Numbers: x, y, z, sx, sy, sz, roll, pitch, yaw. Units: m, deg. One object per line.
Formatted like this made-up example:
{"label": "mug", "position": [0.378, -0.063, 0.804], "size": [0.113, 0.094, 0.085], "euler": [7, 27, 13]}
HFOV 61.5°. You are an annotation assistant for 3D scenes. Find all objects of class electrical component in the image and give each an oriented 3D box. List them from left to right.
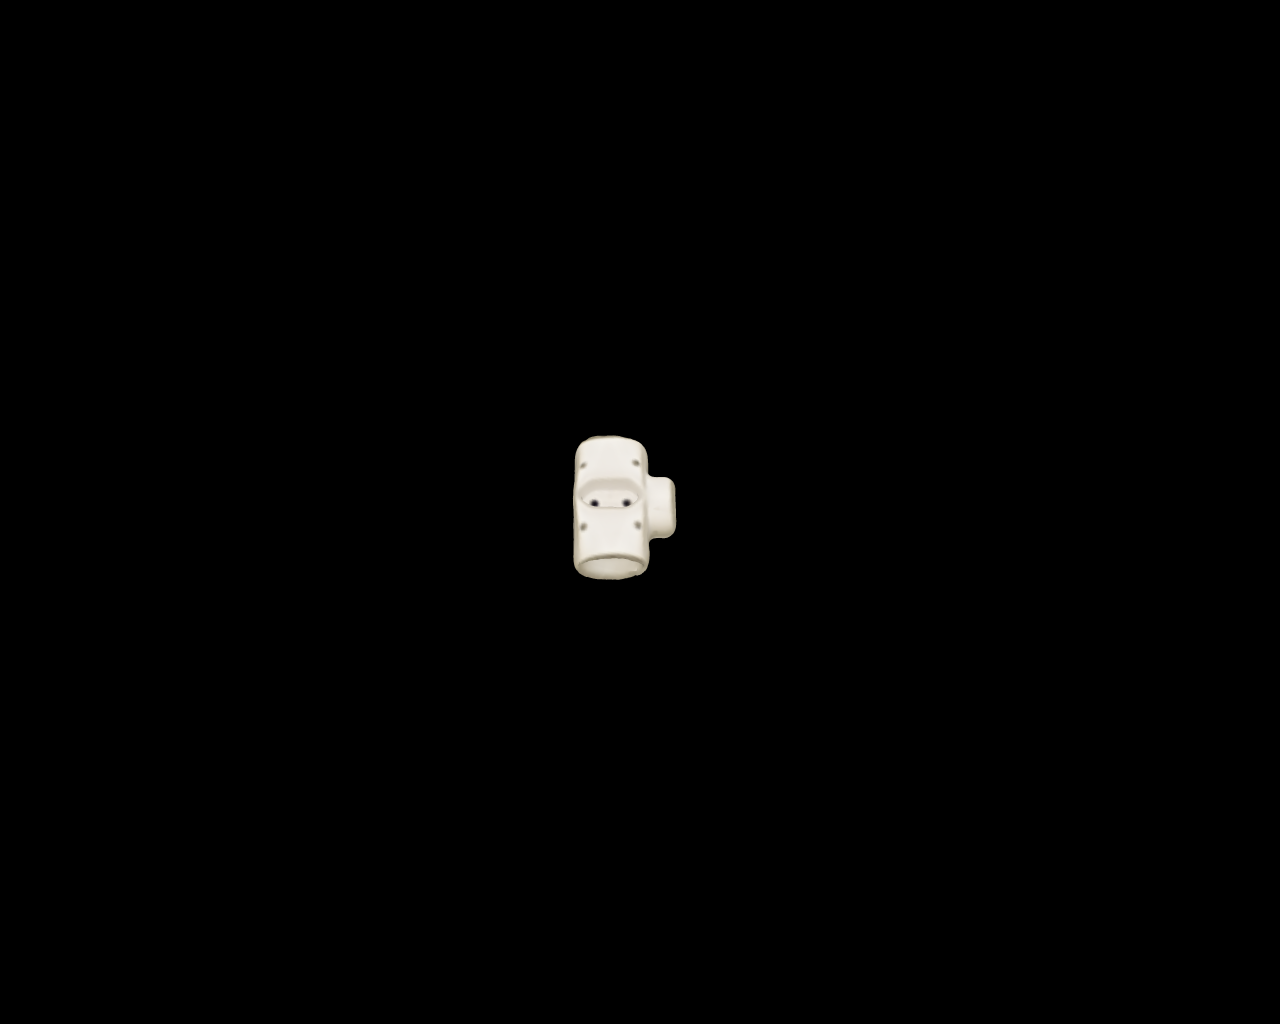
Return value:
{"label": "electrical component", "position": [0.001, -0.003, 0.650], "size": [0.079, 0.077, 0.043], "euler": [0, -24, 0]}
